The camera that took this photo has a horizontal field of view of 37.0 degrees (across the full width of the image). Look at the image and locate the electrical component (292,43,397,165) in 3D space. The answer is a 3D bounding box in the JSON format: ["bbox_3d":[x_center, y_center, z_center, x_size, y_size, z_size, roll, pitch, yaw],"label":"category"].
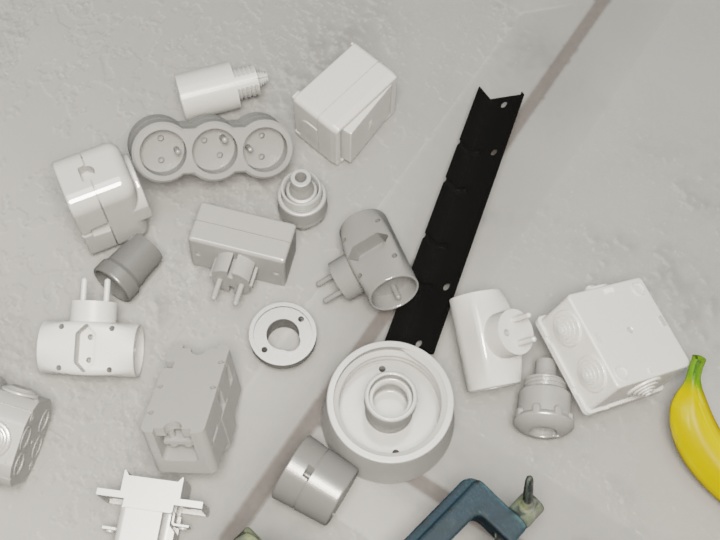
[{"bbox_3d":[-0.006,-0.149,0.957,0.061,0.061,0.096,40,71,15],"label":"electrical component"}]

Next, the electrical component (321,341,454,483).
[{"bbox_3d":[0.023,0.108,0.845,0.108,0.060,0.108,0,66,-1],"label":"electrical component"}]

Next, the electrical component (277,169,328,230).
[{"bbox_3d":[-0.050,-0.064,0.918,0.043,0.062,0.043,0,66,-1],"label":"electrical component"}]

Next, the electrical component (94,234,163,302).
[{"bbox_3d":[-0.193,-0.003,0.902,0.040,0.040,0.046,33,64,13],"label":"electrical component"}]

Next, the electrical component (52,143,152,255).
[{"bbox_3d":[-0.212,-0.060,0.896,0.059,0.095,0.053,-22,69,-11],"label":"electrical component"}]

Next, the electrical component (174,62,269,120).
[{"bbox_3d":[-0.123,-0.165,0.972,0.081,0.043,0.043,-16,67,-8],"label":"electrical component"}]

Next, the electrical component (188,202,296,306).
[{"bbox_3d":[-0.103,-0.005,0.901,0.083,0.047,0.075,14,63,3],"label":"electrical component"}]

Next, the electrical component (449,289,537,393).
[{"bbox_3d":[0.111,0.053,0.854,0.044,0.079,0.077,-4,78,-35],"label":"electrical component"}]

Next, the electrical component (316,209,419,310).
[{"bbox_3d":[0.000,0.000,0.898,0.079,0.043,0.077,-31,53,9],"label":"electrical component"}]

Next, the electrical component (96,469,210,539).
[{"bbox_3d":[-0.159,0.189,0.816,0.081,0.042,0.063,7,70,3],"label":"electrical component"}]

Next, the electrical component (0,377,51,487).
[{"bbox_3d":[-0.275,0.124,0.822,0.051,0.080,0.080,17,67,1],"label":"electrical component"}]

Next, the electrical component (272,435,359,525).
[{"bbox_3d":[-0.033,0.162,0.824,0.047,0.055,0.055,30,69,8],"label":"electrical component"}]

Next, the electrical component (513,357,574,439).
[{"bbox_3d":[0.148,0.101,0.859,0.048,0.048,0.062,7,60,2],"label":"electrical component"}]

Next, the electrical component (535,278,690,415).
[{"bbox_3d":[0.203,0.058,0.860,0.100,0.048,0.099,-11,65,-32],"label":"electrical component"}]

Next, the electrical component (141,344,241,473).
[{"bbox_3d":[-0.128,0.109,0.832,0.050,0.055,0.089,0,42,11],"label":"electrical component"}]

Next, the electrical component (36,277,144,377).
[{"bbox_3d":[-0.216,0.046,0.871,0.077,0.043,0.079,2,84,0],"label":"electrical component"}]

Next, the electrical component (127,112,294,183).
[{"bbox_3d":[-0.133,-0.111,0.940,0.138,0.073,0.052,-4,109,-17],"label":"electrical component"}]
